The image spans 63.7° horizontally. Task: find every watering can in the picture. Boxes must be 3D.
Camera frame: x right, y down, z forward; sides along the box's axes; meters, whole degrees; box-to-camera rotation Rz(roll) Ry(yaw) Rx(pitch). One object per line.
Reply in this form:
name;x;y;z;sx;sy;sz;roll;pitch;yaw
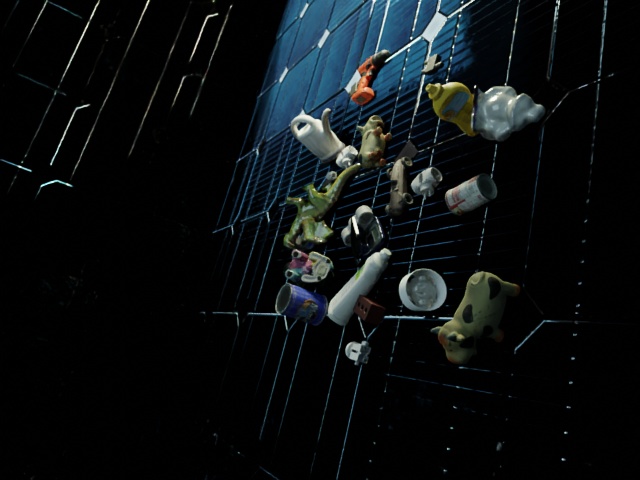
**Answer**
watering can;0.008;-0.395;1.964;0.105;0.222;0.347;-54;22;-14

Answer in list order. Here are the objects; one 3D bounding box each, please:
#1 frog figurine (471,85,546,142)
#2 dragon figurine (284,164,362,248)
frog figurine;0.442;-0.297;1.204;0.159;0.120;0.140;5;60;27
dragon figurine;0.006;-0.094;1.865;0.405;0.121;0.248;-30;56;29
